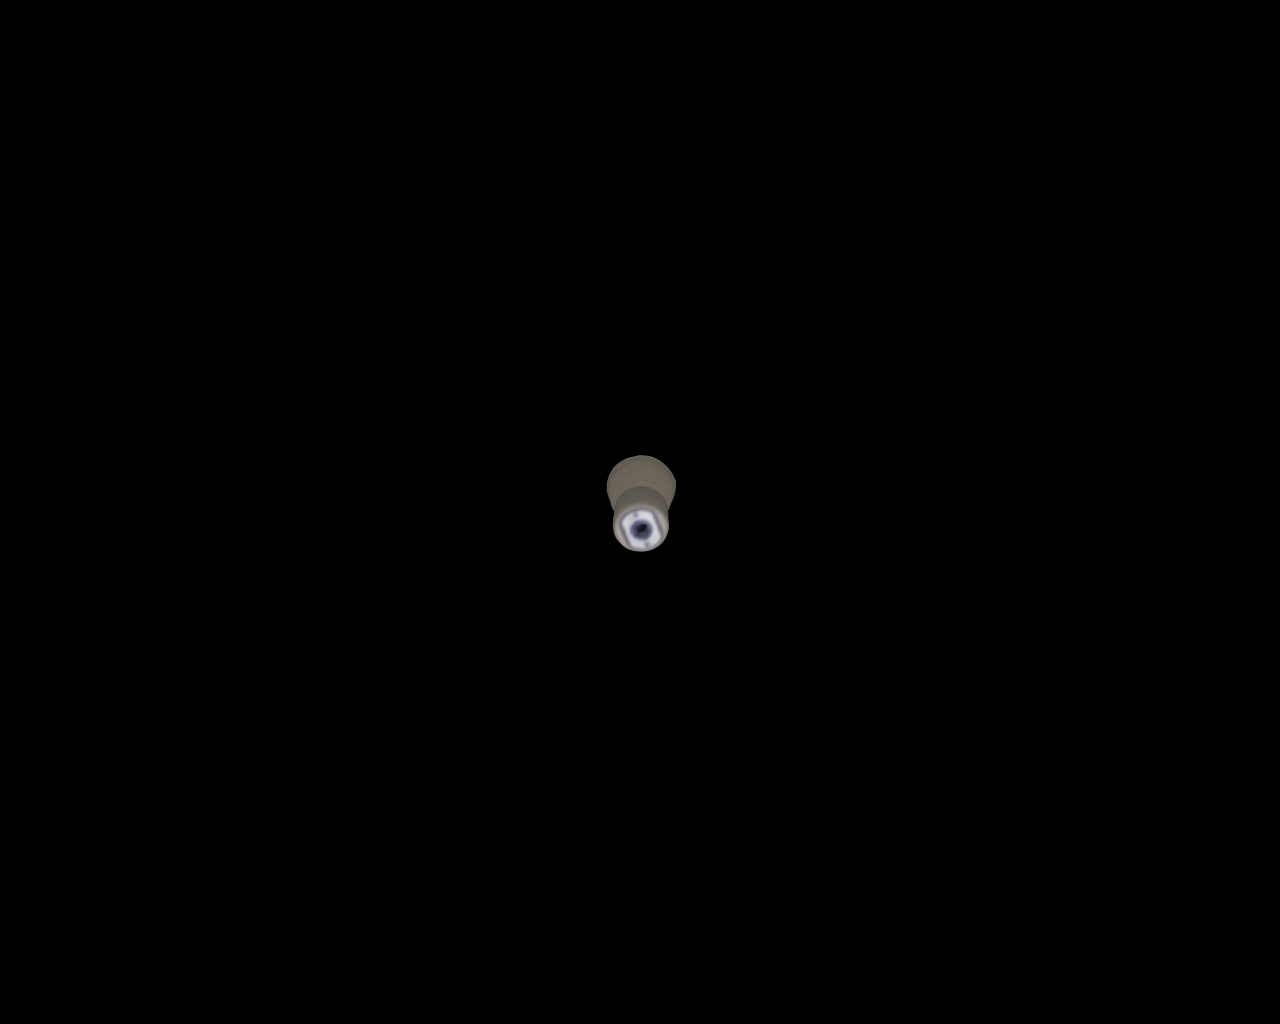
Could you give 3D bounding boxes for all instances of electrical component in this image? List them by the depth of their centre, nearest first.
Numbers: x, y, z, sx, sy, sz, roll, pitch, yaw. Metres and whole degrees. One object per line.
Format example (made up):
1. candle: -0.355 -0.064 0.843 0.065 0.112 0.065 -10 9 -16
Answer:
1. electrical component: 0.001 -0.003 0.650 0.044 0.044 0.065 0 25 0
